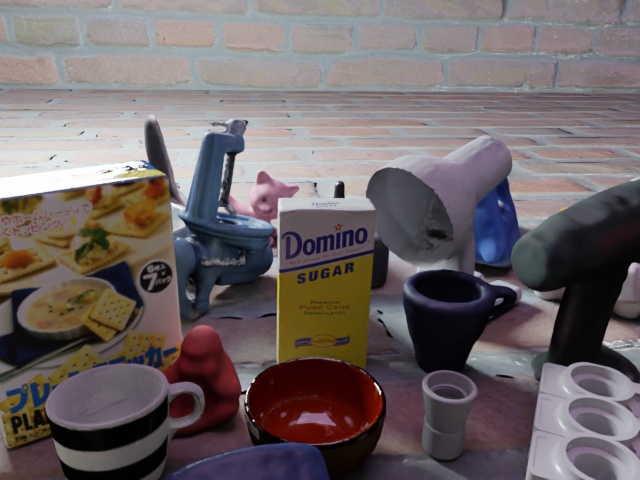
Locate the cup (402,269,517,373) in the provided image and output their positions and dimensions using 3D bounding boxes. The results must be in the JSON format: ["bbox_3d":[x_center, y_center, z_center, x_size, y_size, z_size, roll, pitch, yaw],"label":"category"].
[{"bbox_3d":[0.140,0.088,0.587,0.118,0.095,0.091,-2,22,-8],"label":"cup"}]

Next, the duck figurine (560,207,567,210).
[{"bbox_3d":[0.368,-0.009,0.854,0.104,0.086,0.077,5,22,9],"label":"duck figurine"}]

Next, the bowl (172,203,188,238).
[{"bbox_3d":[-0.259,0.003,0.795,0.167,0.075,0.167,1,22,0],"label":"bowl"}]

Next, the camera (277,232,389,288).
[{"bbox_3d":[0.007,0.003,0.780,0.137,0.101,0.142,-11,25,-27],"label":"camera"}]

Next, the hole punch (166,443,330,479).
[{"bbox_3d":[-0.035,0.186,0.337,0.109,0.091,0.101,-6,23,-18],"label":"hole punch"}]

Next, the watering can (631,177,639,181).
[{"bbox_3d":[0.491,-0.035,0.783,0.101,0.194,0.172,-18,29,-39],"label":"watering can"}]

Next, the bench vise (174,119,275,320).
[{"bbox_3d":[-0.129,-0.026,0.682,0.121,0.220,0.208,9,23,18],"label":"bench vise"}]

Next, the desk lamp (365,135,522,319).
[{"bbox_3d":[0.152,-0.008,0.667,0.204,0.214,0.117,-18,29,-40],"label":"desk lamp"}]

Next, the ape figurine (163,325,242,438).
[{"bbox_3d":[-0.104,0.118,0.501,0.077,0.092,0.076,10,24,21],"label":"ape figurine"}]

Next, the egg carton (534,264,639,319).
[{"bbox_3d":[0.350,0.045,0.742,0.150,0.069,0.107,12,24,25],"label":"egg carton"}]

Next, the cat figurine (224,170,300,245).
[{"bbox_3d":[-0.099,-0.057,0.897,0.127,0.118,0.067,6,23,11],"label":"cat figurine"}]

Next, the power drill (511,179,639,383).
[{"bbox_3d":[0.280,0.042,0.558,0.230,0.208,0.075,-10,25,-26],"label":"power drill"}]

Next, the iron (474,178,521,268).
[{"bbox_3d":[0.259,-0.054,0.883,0.118,0.141,0.259,12,24,25],"label":"iron"}]

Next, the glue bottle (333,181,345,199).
[{"bbox_3d":[0.019,0.017,0.649,0.037,0.173,0.078,9,23,17],"label":"glue bottle"}]

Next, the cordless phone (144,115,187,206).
[{"bbox_3d":[-0.265,-0.121,0.955,0.094,0.185,0.147,-7,24,-21],"label":"cordless phone"}]
